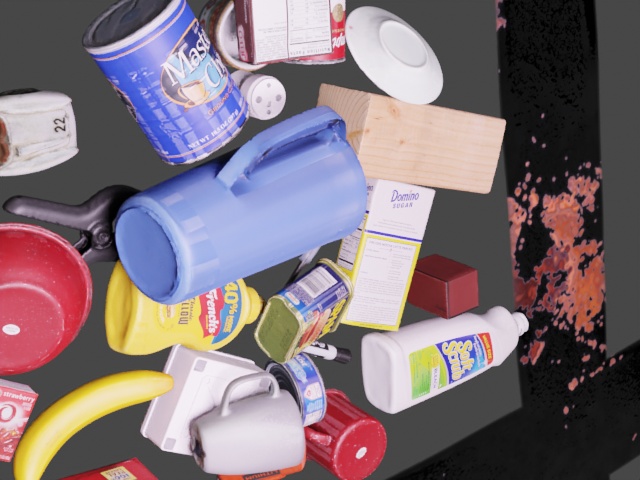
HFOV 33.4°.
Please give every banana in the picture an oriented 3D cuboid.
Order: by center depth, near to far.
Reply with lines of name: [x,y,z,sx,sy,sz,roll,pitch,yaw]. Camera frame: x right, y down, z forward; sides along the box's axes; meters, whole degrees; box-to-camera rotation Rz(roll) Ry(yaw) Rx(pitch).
banana: [-0.239,0.185,1.078,0.197,0.037,0.069,-41,91,-25]

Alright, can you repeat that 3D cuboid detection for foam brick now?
foam brick: [0.148,0.057,1.304,0.051,0.078,0.053,-21,117,-32]

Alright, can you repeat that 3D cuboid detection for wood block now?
wood block: [0.100,-0.113,1.206,0.205,0.091,0.090,5,102,-37]

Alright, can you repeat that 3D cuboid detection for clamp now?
clamp: [-0.224,0.002,1.042,0.171,0.039,0.120,-11,125,-32]

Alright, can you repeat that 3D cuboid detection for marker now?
marker: [-0.009,0.126,1.249,0.120,0.020,0.020,19,93,-38]

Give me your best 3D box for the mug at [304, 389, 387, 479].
mug: [0.017,0.231,1.261,0.117,0.082,0.093,24,90,-39]

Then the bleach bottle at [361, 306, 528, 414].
bleach bottle: [0.168,0.133,1.354,0.250,0.068,0.102,-18,114,-33]

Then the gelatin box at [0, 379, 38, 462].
gelatin box: [-0.327,0.168,1.024,0.089,0.030,0.073,23,91,-39]

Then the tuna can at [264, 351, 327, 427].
tuna can: [-0.029,0.170,1.206,0.033,0.086,0.086,-15,113,-30]

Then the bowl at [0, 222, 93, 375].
bowl: [-0.285,0.067,0.981,0.162,0.055,0.162,-10,120,-18]

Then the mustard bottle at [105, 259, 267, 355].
mustard bottle: [-0.130,0.068,1.107,0.191,0.058,0.096,4,92,-47]

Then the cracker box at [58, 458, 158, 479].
cracker box: [-0.205,0.302,1.038,0.163,0.214,0.072,-9,110,-34]

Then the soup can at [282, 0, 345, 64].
soup can: [-0.007,-0.237,1.103,0.068,0.069,0.102,-11,110,-33]

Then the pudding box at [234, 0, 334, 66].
pudding box: [-0.035,-0.230,1.030,0.089,0.039,0.113,-13,111,-28]

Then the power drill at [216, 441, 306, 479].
power drill: [-0.028,0.312,1.224,0.184,0.057,0.187,-14,112,8]

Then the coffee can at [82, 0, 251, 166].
coffee can: [-0.143,-0.156,1.008,0.102,0.103,0.140,-43,125,-17]

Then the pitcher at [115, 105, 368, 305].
pitcher: [-0.074,-0.034,1.042,0.242,0.145,0.149,-26,107,-42]

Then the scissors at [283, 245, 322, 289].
scissors: [-0.008,0.001,1.202,0.016,0.096,0.202,31,117,-9]

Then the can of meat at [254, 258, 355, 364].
can of meat: [-0.019,0.080,1.171,0.083,0.057,0.102,-33,160,-37]

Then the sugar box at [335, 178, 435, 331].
sugar box: [0.069,0.015,1.254,0.093,0.048,0.176,11,95,-38]
